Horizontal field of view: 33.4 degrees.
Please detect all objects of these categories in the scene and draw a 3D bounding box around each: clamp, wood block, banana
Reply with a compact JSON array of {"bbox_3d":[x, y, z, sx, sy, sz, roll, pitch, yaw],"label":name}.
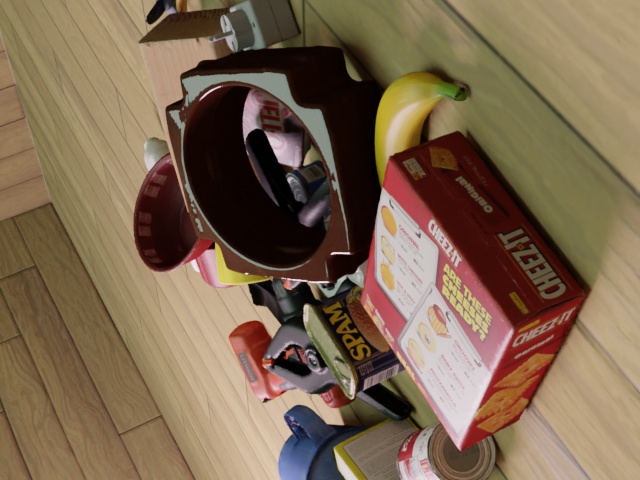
[{"bbox_3d":[-0.017,-0.023,1.062,0.120,0.039,0.171,22,133,40],"label":"clamp"},{"bbox_3d":[0.011,0.137,1.199,0.210,0.036,0.164,-23,92,50],"label":"clamp"},{"bbox_3d":[-0.118,-0.141,1.175,0.090,0.091,0.206,-61,-35,-53],"label":"wood block"},{"bbox_3d":[0.070,-0.072,0.855,0.070,0.037,0.198,59,161,27],"label":"banana"}]

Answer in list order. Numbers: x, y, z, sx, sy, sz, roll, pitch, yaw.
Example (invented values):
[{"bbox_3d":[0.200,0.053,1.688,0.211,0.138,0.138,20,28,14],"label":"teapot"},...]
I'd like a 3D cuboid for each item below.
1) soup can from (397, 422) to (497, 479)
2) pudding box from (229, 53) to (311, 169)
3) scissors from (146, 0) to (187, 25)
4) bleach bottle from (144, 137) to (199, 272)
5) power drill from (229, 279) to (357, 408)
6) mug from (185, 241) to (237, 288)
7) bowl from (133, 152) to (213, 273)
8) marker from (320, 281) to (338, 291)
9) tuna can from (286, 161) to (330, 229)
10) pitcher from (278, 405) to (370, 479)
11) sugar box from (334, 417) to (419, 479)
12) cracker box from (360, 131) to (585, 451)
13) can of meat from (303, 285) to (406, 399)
[{"bbox_3d":[0.119,0.207,1.011,0.068,0.068,0.102,63,162,10],"label":"soup can"},{"bbox_3d":[-0.053,-0.128,1.065,0.090,0.039,0.113,17,148,9],"label":"pudding box"},{"bbox_3d":[-0.179,-0.290,1.217,0.201,0.016,0.096,-67,-29,-80],"label":"scissors"},{"bbox_3d":[-0.215,-0.069,1.649,0.251,0.068,0.102,55,159,39],"label":"bleach bottle"},{"bbox_3d":[-0.043,0.128,1.332,0.188,0.057,0.184,-20,94,58],"label":"power drill"},{"bbox_3d":[-0.124,0.015,1.464,0.117,0.093,0.081,15,138,31],"label":"mug"},{"bbox_3d":[-0.176,-0.033,1.393,0.162,0.055,0.162,-12,73,44],"label":"bowl"},{"bbox_3d":[-0.008,0.001,1.158,0.020,0.020,0.121,99,153,-60],"label":"marker"},{"bbox_3d":[-0.004,-0.038,1.119,0.086,0.033,0.086,55,159,33],"label":"tuna can"},{"bbox_3d":[0.016,0.278,1.303,0.243,0.145,0.149,158,118,-75],"label":"pitcher"},{"bbox_3d":[0.097,0.261,1.101,0.176,0.093,0.048,48,156,47],"label":"sugar box"},{"bbox_3d":[0.110,0.045,0.833,0.164,0.072,0.214,57,159,27],"label":"cracker box"},{"bbox_3d":[0.044,0.094,1.060,0.102,0.083,0.057,57,160,30],"label":"can of meat"}]
